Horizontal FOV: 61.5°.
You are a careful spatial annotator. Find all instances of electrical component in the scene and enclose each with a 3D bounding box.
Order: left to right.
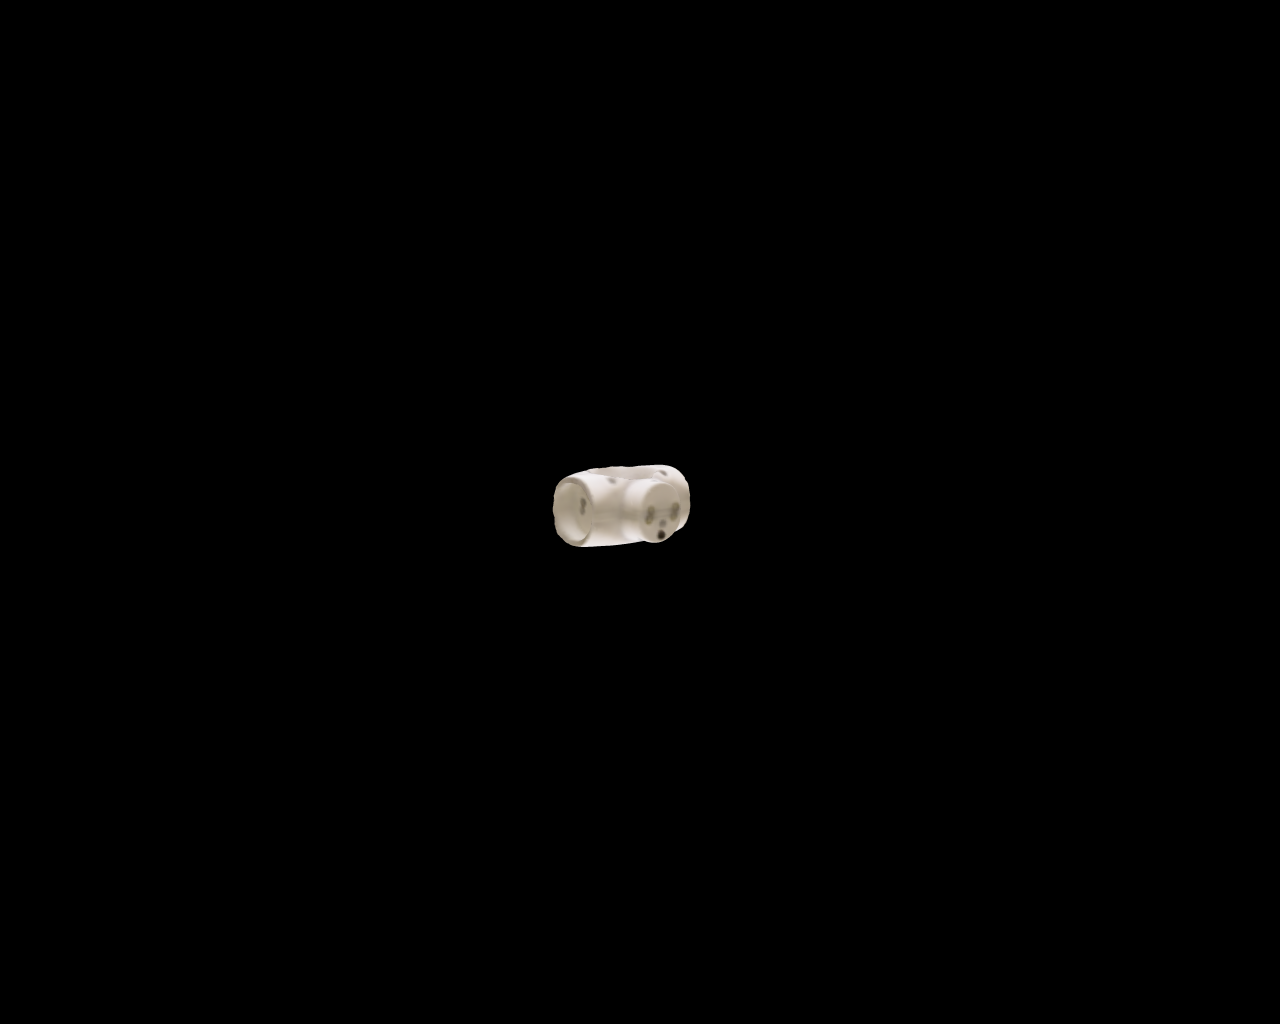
[{"bbox_3d":[0.001,-0.003,0.650,0.077,0.044,0.079,-8,13,-39],"label":"electrical component"}]
